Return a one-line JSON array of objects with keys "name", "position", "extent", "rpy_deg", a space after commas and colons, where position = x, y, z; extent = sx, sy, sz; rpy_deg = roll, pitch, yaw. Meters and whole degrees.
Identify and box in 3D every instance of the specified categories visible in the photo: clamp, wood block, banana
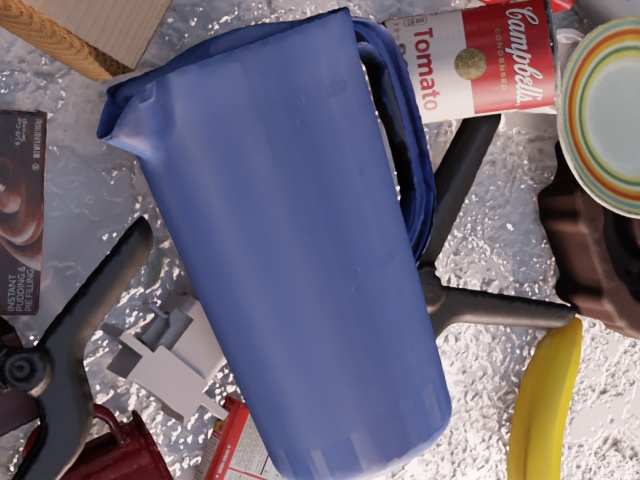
[{"name": "clamp", "position": [0.063, 0.017, 0.689], "extent": [0.209, 0.036, 0.164], "rpy_deg": [-23, 104, -19]}, {"name": "wood block", "position": [-0.100, -0.198, 0.568], "extent": [0.090, 0.090, 0.206], "rpy_deg": [30, 81, -24]}, {"name": "banana", "position": [0.160, 0.153, 0.749], "extent": [0.069, 0.037, 0.198], "rpy_deg": [-11, 101, -44]}, {"name": "clamp", "position": [-0.160, 0.056, 0.532], "extent": [0.120, 0.039, 0.171], "rpy_deg": [15, 79, -11]}]

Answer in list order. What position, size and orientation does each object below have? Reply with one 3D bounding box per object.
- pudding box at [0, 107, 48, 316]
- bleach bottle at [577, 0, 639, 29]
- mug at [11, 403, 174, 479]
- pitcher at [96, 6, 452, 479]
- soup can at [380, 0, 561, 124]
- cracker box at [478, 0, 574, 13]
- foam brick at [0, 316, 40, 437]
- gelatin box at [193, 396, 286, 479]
[{"name": "pudding box", "position": [-0.195, -0.016, 0.567], "extent": [0.089, 0.039, 0.113], "rpy_deg": [2, 94, -25]}, {"name": "bleach bottle", "position": [0.274, -0.160, 0.760], "extent": [0.250, 0.068, 0.102], "rpy_deg": [25, 83, -22]}, {"name": "mug", "position": [-0.123, 0.143, 0.584], "extent": [0.081, 0.093, 0.117], "rpy_deg": [-24, 119, -16]}, {"name": "pitcher", "position": [-0.004, 0.001, 0.583], "extent": [0.149, 0.145, 0.243], "rpy_deg": [-17, 104, 10]}, {"name": "soup can", "position": [0.091, -0.109, 0.653], "extent": [0.102, 0.068, 0.068], "rpy_deg": [-7, 99, 8]}, {"name": "cracker box", "position": [0.078, -0.254, 0.656], "extent": [0.213, 0.072, 0.164], "rpy_deg": [20, 84, -24]}, {"name": "foam brick", "position": [-0.192, 0.081, 0.569], "extent": [0.078, 0.053, 0.051], "rpy_deg": [-24, 104, -22]}, {"name": "gelatin box", "position": [-0.030, 0.146, 0.662], "extent": [0.089, 0.030, 0.073], "rpy_deg": [25, 83, -24]}]
